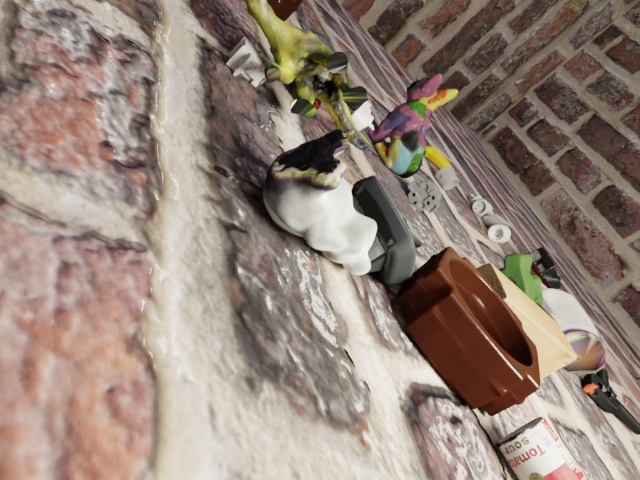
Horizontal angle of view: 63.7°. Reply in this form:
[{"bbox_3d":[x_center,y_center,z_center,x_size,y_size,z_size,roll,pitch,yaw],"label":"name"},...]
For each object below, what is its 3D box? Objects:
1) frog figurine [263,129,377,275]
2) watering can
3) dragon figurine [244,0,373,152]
[{"bbox_3d":[0.002,-0.031,0.610,0.140,0.123,0.156,-113,-172,-54],"label":"frog figurine"},{"bbox_3d":[0.593,0.214,1.207,0.344,0.103,0.230,36,27,-25],"label":"watering can"},{"bbox_3d":[-0.033,-0.315,0.884,0.247,0.122,0.404,63,10,29],"label":"dragon figurine"}]
